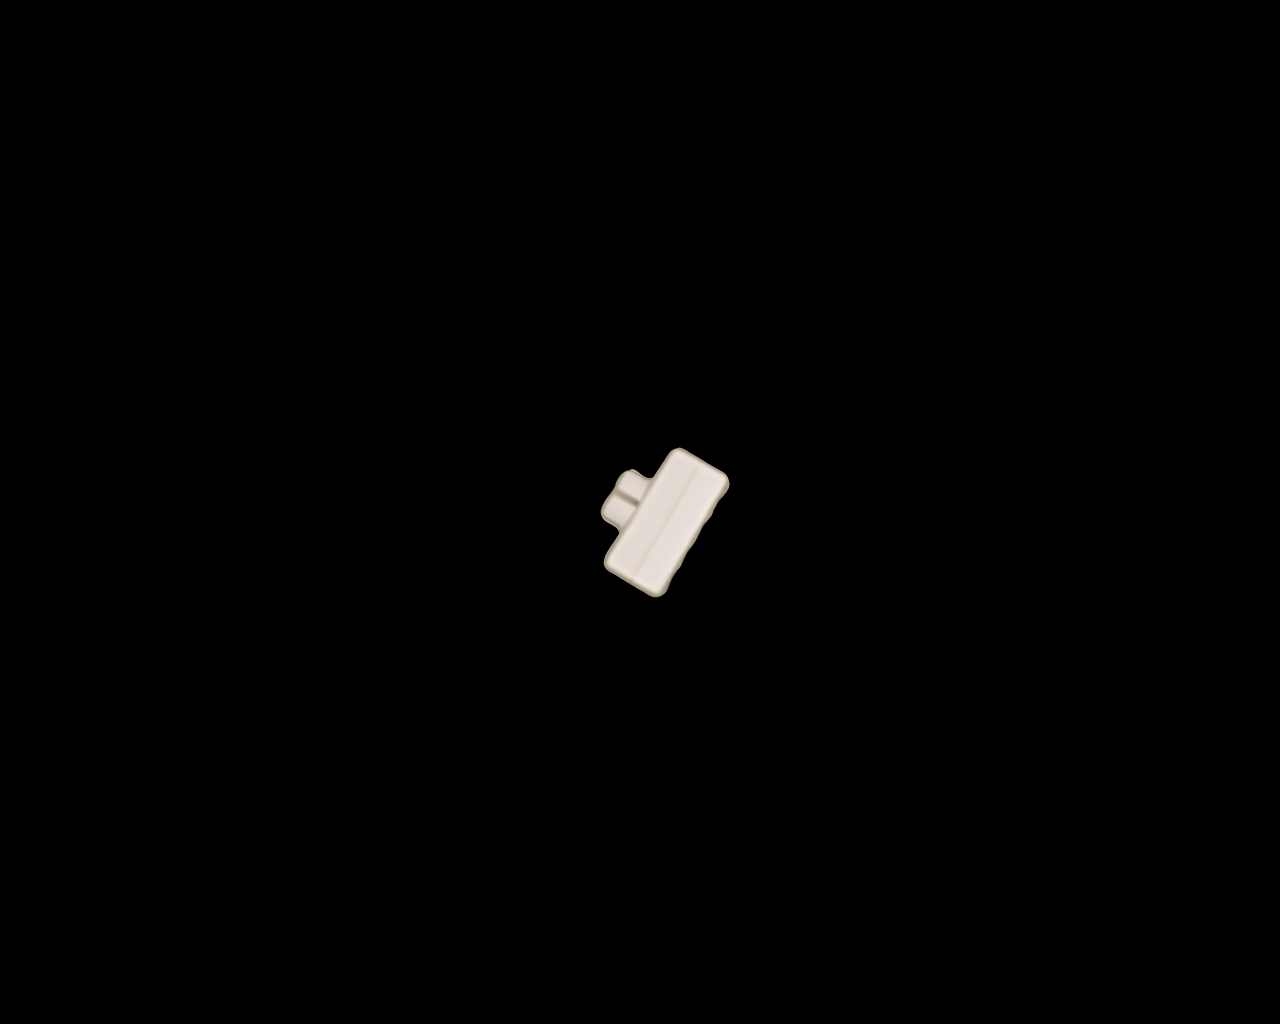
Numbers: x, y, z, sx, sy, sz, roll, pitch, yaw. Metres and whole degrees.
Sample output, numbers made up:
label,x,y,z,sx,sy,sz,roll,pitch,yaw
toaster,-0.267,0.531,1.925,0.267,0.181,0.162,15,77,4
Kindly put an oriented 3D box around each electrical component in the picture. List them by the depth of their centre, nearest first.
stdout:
label,x,y,z,sx,sy,sz,roll,pitch,yaw
electrical component,0.001,-0.003,0.650,0.076,0.083,0.047,32,-4,2
